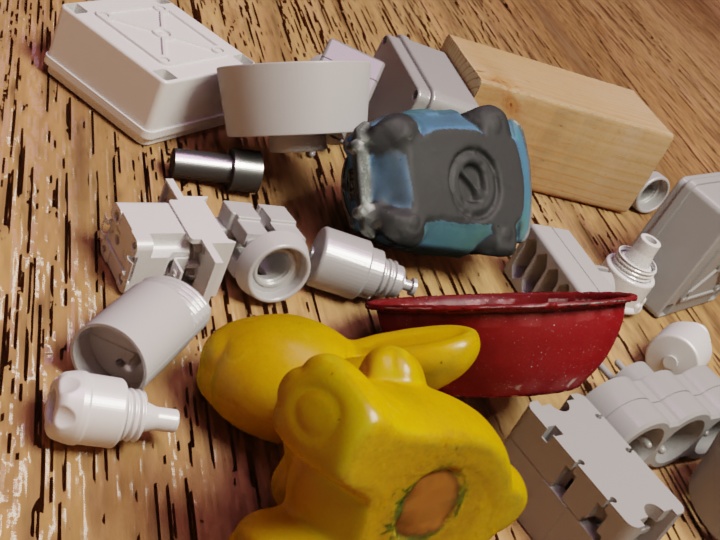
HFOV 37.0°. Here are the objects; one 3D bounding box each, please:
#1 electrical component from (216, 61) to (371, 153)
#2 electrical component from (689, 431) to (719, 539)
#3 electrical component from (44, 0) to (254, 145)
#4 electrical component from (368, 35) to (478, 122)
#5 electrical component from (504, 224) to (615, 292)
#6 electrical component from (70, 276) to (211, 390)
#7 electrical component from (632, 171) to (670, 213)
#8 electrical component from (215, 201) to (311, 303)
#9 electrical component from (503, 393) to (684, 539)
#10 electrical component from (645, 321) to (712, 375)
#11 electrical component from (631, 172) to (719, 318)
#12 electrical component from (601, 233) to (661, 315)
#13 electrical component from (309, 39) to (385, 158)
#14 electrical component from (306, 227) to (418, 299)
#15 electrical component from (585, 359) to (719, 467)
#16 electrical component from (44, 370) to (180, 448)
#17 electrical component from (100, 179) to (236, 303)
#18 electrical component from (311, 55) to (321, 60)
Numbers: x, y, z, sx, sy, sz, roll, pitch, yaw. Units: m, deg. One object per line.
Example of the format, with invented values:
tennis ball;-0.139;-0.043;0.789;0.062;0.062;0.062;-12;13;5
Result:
electrical component;-0.045;-0.113;0.756;0.108;0.060;0.108;-2;8;0
electrical component;0.257;0.139;0.664;0.099;0.064;0.099;19;31;-13
electrical component;-0.154;-0.151;0.793;0.109;0.056;0.109;37;32;17
electrical component;0.044;-0.138;0.906;0.057;0.078;0.113;14;33;-27
electrical component;0.163;0.013;0.799;0.076;0.047;0.083;8;35;-29
electrical component;-0.112;0.029;0.567;0.043;0.043;0.081;30;31;5
electrical component;0.267;-0.083;1.032;0.040;0.040;0.046;3;32;-35
electrical component;-0.060;-0.012;0.668;0.066;0.048;0.055;4;30;-33
electrical component;0.122;0.122;0.595;0.050;0.055;0.089;-3;42;-40
electrical component;0.241;0.057;0.799;0.040;0.040;0.078;38;32;18
electrical component;0.279;-0.023;0.883;0.109;0.108;0.056;-10;49;-46
electrical component;0.211;0.001;0.840;0.048;0.062;0.048;19;32;-12
electrical component;-0.023;-0.124;0.845;0.047;0.083;0.075;24;69;-5
electrical component;0.000;0.000;0.700;0.078;0.040;0.040;18;32;-15
electrical component;0.185;0.085;0.702;0.138;0.052;0.073;-2;41;-39
electrical component;-0.117;0.068;0.514;0.061;0.035;0.035;13;34;-27
electrical component;-0.115;-0.013;0.632;0.064;0.042;0.081;-3;41;-35
electrical component;-0.024;-0.160;0.924;0.040;0.040;0.046;1;34;-37
